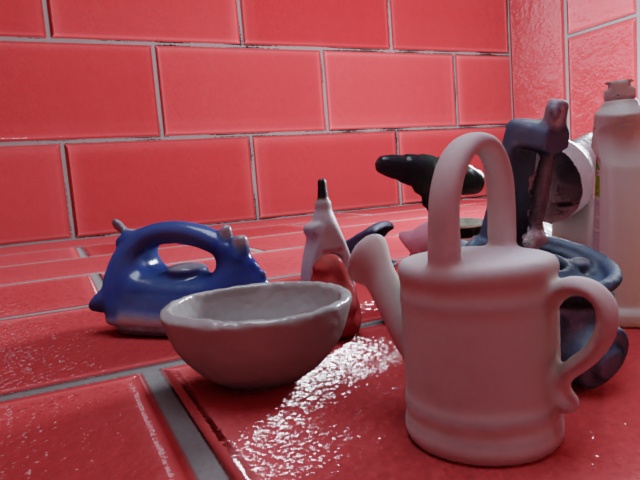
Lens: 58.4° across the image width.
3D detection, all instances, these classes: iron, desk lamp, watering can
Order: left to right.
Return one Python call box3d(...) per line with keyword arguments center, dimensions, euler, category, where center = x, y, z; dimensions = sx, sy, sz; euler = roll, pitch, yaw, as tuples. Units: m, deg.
box3d(center=(-0.158, 0.039, 0.710), dimensions=(0.257, 0.141, 0.119), euler=(-2, 7, 21), category="iron")
box3d(center=(0.093, 0.030, 0.369), dimensions=(0.172, 0.194, 0.101), euler=(-2, 7, 22), category="watering can")
box3d(center=(0.382, -0.054, 0.860), dimensions=(0.204, 0.213, 0.117), euler=(-9, 8, -36), category="desk lamp")

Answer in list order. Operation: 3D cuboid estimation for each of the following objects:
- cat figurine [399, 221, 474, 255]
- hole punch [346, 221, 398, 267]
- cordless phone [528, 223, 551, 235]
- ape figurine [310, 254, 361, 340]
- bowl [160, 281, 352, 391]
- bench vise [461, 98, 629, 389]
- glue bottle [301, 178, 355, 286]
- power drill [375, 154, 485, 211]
box3d(center=(0.170, 0.018, 0.790), dimensions=(0.067, 0.118, 0.127), euler=(-9, 8, -36), category="cat figurine")
box3d(center=(0.076, 0.013, 1.026), dimensions=(0.100, 0.091, 0.109), euler=(-1, 7, 29), category="hole punch")
box3d(center=(0.397, -0.062, 1.062), dimensions=(0.093, 0.185, 0.148), euler=(0, 7, 32), category="cordless phone")
box3d(center=(0.010, 0.061, 0.618), dimensions=(0.076, 0.092, 0.077), euler=(-9, 8, -35), category="ape figurine")
box3d(center=(-0.052, 0.087, 0.504), dimensions=(0.167, 0.075, 0.167), euler=(-4, 6, 1), category="bowl")
box3d(center=(0.152, -0.001, 0.490), dimensions=(0.122, 0.220, 0.206), euler=(-10, 8, -42), category="bench vise")
box3d(center=(0.007, 0.003, 0.782), dimensions=(0.078, 0.173, 0.037), euler=(-9, 8, -38), category="glue bottle")
box3d(center=(0.216, -0.066, 1.111), dimensions=(0.230, 0.208, 0.075), euler=(-7, 7, -22), category="power drill")
